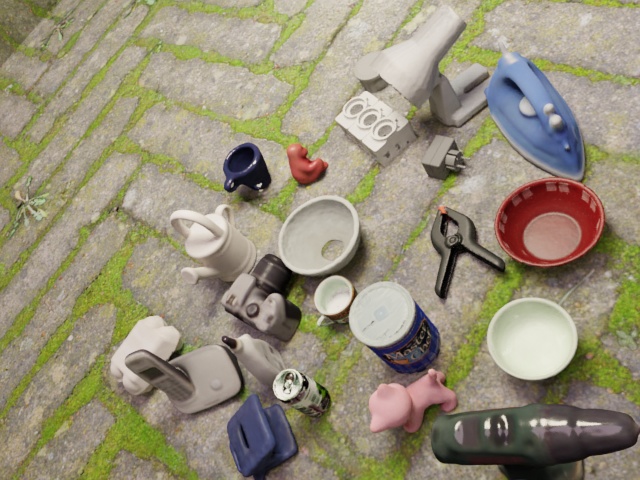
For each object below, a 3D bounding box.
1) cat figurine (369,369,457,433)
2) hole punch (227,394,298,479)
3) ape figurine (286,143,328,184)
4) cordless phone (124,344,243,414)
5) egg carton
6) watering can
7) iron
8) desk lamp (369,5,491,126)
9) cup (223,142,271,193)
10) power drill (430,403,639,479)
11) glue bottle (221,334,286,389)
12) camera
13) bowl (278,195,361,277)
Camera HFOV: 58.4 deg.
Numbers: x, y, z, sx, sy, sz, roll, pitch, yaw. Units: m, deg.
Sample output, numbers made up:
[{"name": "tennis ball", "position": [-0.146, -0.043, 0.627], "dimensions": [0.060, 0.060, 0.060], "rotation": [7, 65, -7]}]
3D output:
[{"name": "cat figurine", "position": [0.126, 0.233, 0.842], "dimensions": [0.128, 0.118, 0.067], "rotation": [-37, 50, 5]}, {"name": "hole punch", "position": [-0.106, 0.324, 0.934], "dimensions": [0.101, 0.091, 0.108], "rotation": [-36, 51, 6]}, {"name": "ape figurine", "position": [-0.037, -0.167, 1.196], "dimensions": [0.076, 0.092, 0.077], "rotation": [-42, 50, 1]}, {"name": "cordless phone", "position": [-0.236, 0.228, 1.005], "dimensions": [0.147, 0.186, 0.094], "rotation": [-27, 52, 12]}, {"name": "egg carton", "position": [-0.345, 0.229, 1.141], "dimensions": [0.107, 0.070, 0.150], "rotation": [25, 76, 38]}, {"name": "watering can", "position": [-0.216, 0.006, 1.124], "dimensions": [0.100, 0.195, 0.173], "rotation": [-18, 54, 19]}, {"name": "iron", "position": [0.368, -0.225, 0.971], "dimensions": [0.118, 0.142, 0.258], "rotation": [-29, 52, 11]}, {"name": "desk lamp", "position": [0.216, -0.312, 1.063], "dimensions": [0.203, 0.214, 0.117], "rotation": [-38, 50, 4]}, {"name": "cup", "position": [-0.155, -0.138, 1.243], "dimensions": [0.091, 0.095, 0.118], "rotation": [17, 71, 36]}, {"name": "power drill", "position": [0.261, 0.250, 0.697], "dimensions": [0.229, 0.209, 0.075], "rotation": [-11, 57, 24]}, {"name": "glue bottle", "position": [-0.114, 0.194, 0.965], "dimensions": [0.037, 0.174, 0.078], "rotation": [-33, 51, 8]}, {"name": "camera", "position": [-0.102, 0.097, 1.065], "dimensions": [0.142, 0.101, 0.137], "rotation": [20, 73, 37]}, {"name": "bowl", "position": [0.010, 0.004, 1.076], "dimensions": [0.167, 0.075, 0.167], "rotation": [-14, 56, 22]}]
